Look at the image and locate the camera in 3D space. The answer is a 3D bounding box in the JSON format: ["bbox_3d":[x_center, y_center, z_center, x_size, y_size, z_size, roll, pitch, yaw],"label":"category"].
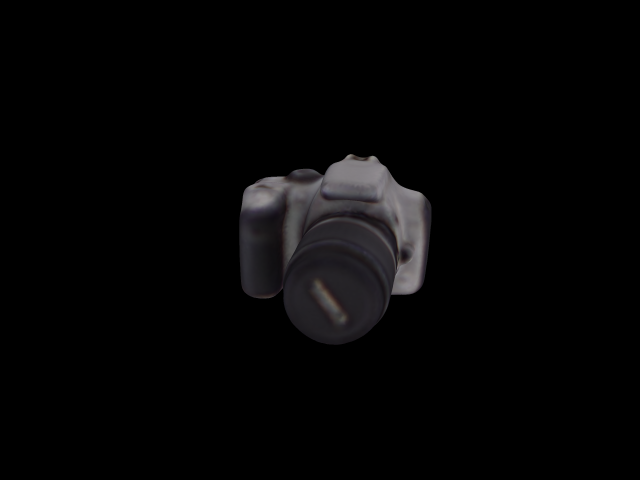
[{"bbox_3d":[0.004,0.001,0.400,0.143,0.101,0.137,5,24,11],"label":"camera"}]
